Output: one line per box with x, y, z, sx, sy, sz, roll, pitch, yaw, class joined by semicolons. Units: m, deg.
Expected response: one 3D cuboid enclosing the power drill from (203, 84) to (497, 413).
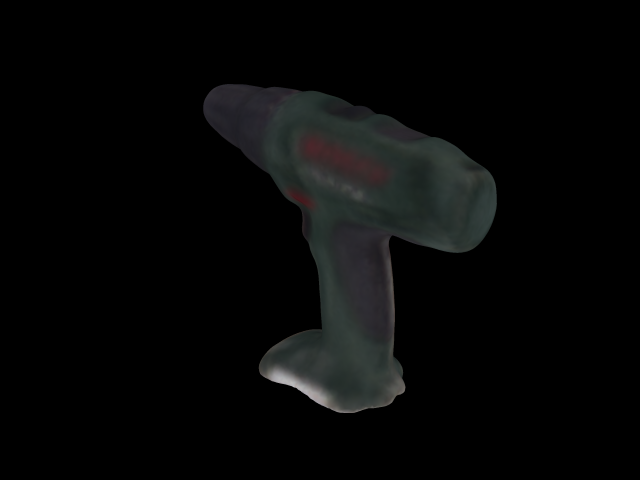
0.004;0.001;0.400;0.228;0.208;0.076;13;22;36;power drill
